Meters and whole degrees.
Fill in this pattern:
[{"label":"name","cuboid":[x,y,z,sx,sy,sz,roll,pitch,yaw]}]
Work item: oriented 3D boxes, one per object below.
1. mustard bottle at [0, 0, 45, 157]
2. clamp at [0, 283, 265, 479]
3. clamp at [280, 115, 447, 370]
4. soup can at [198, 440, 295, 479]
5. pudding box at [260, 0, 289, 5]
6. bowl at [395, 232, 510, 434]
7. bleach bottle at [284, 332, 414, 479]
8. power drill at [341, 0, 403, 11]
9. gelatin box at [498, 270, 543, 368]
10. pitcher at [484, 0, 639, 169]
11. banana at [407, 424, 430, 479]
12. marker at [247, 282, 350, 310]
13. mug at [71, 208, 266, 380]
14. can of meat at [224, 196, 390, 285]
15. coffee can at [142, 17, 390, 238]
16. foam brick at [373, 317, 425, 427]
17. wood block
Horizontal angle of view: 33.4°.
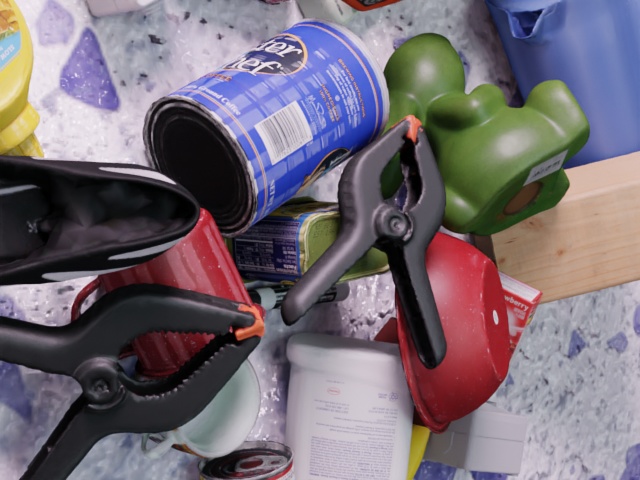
[{"label":"mustard bottle","cuboid":[-0.213,-0.115,0.581,0.096,0.058,0.191,-51,125,-29]},{"label":"clamp","cuboid":[-0.137,0.073,0.623,0.210,0.036,0.164,-25,111,-4]},{"label":"clamp","cuboid":[0.052,0.002,0.727,0.120,0.039,0.171,29,71,-22]},{"label":"soup can","cuboid":[-0.047,0.203,0.759,0.068,0.069,0.102,-17,105,-43]},{"label":"pudding box","cuboid":[-0.055,-0.224,0.744,0.113,0.039,0.090,12,81,-47]},{"label":"bowl","cuboid":[0.106,0.063,0.803,0.162,0.055,0.162,-8,90,-70]},{"label":"bleach bottle","cuboid":[0.011,0.202,0.810,0.102,0.068,0.251,7,95,0]},{"label":"power drill","cuboid":[0.016,-0.266,0.741,0.184,0.057,0.187,7,73,-64]},{"label":"gelatin box","cuboid":[0.132,0.059,0.896,0.030,0.089,0.073,-32,144,-55]},{"label":"pitcher","cuboid":[0.254,-0.153,0.995,0.149,0.145,0.242,-24,120,1]},{"label":"banana","cuboid":[0.047,0.240,0.880,0.069,0.037,0.198,32,71,-59]},{"label":"marker","cuboid":[-0.025,0.042,0.804,0.120,0.020,0.020,-5,96,-45]},{"label":"mug","cuboid":[-0.104,0.036,0.688,0.117,0.093,0.081,-24,108,-4]},{"label":"can of meat","cuboid":[-0.005,0.001,0.776,0.101,0.084,0.057,-11,100,-43]},{"label":"coffee can","cuboid":[-0.035,-0.079,0.728,0.140,0.103,0.103,-37,117,-37]},{"label":"foam brick","cuboid":[0.081,0.111,0.891,0.053,0.051,0.078,-49,124,-32]},{"label":"wood block","cuboid":[0.244,-0.014,0.936,0.206,0.091,0.090,-14,107,0]}]
